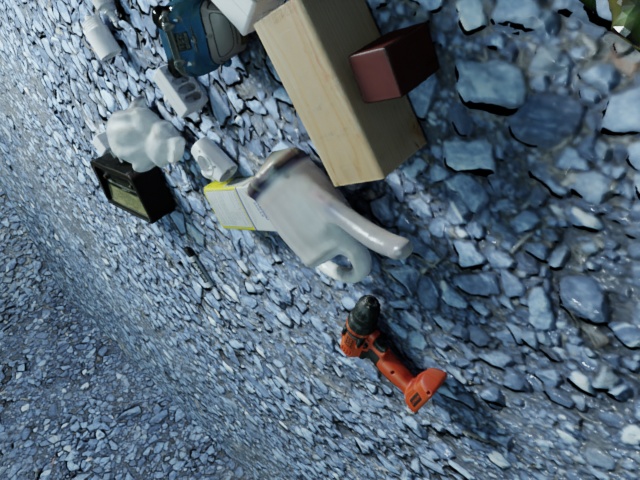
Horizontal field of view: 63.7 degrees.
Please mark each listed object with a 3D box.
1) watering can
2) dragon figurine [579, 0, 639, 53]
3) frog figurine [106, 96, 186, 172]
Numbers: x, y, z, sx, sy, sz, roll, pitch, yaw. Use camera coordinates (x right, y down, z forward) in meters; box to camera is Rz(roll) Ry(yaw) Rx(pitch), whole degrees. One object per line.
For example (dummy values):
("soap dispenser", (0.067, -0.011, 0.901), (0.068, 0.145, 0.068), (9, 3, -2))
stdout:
("watering can", (0.002, -0.036, 0.716), (0.224, 0.105, 0.344), (52, 163, -2))
("dragon figurine", (0.194, -0.276, 0.304), (0.412, 0.124, 0.238), (44, 129, 7))
("frog figurine", (-0.335, -0.187, 0.998), (0.162, 0.123, 0.134), (46, 129, 29))
